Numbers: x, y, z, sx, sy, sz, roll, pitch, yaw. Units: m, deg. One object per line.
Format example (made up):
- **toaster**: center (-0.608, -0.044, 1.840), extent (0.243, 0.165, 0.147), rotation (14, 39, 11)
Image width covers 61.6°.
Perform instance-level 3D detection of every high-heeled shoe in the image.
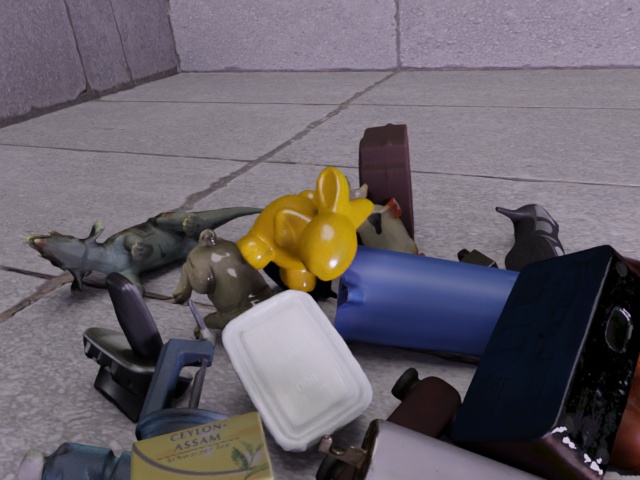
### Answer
- **high-heeled shoe**: center (0.371, 0.024, 0.868), extent (0.145, 0.086, 0.249), rotation (17, 37, -26)

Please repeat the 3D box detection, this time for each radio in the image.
- **radio**: center (0.229, 0.116, 0.525), extent (0.229, 0.073, 0.131), rotation (-56, 11, -28)

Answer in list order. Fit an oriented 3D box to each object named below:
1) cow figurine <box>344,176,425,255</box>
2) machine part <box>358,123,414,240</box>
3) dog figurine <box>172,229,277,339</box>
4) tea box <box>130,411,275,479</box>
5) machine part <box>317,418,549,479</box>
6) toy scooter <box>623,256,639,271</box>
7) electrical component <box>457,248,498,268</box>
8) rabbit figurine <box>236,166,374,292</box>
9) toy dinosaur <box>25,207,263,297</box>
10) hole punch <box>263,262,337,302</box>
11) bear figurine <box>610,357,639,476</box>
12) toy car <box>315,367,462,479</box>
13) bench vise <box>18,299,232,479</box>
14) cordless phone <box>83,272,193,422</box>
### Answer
- **cow figurine**: center (0.075, -0.013, 0.847), extent (0.127, 0.195, 0.085), rotation (-30, -4, 4)
- **machine part**: center (0.123, -0.095, 0.971), extent (0.087, 0.201, 0.201), rotation (-2, 27, 11)
- **dog figurine**: center (-0.088, 0.077, 0.714), extent (0.191, 0.172, 0.121), rotation (9, 40, 42)
- **tea box**: center (-0.077, 0.223, 0.408), extent (0.098, 0.169, 0.068), rotation (-10, 27, -12)
- **machine part**: center (0.113, 0.212, 0.443), extent (0.243, 0.079, 0.079), rotation (18, 30, 4)
- **toy scooter**: center (0.407, 0.066, 0.737), extent (0.184, 0.075, 0.135), rotation (-20, 31, -33)
- **electrical component**: center (0.247, 0.053, 0.832), extent (0.078, 0.045, 0.102), rotation (-44, 34, -10)
- **rabbit figurine**: center (-0.001, -0.002, 0.672), extent (0.162, 0.121, 0.173), rotation (-49, 22, -7)
- **toy dinosaur**: center (-0.297, 0.003, 0.965), extent (0.405, 0.131, 0.192), rotation (-21, 30, -40)
- **hole punch**: center (-0.043, 0.038, 0.831), extent (0.092, 0.115, 0.142), rotation (-19, 31, -40)
- **bear figurine**: center (0.323, 0.139, 0.551), extent (0.120, 0.131, 0.196), rotation (32, 31, 13)
- **toy car**: center (0.079, 0.208, 0.540), extent (0.089, 0.053, 0.202), rotation (34, 44, 23)
- **bench vise**: center (-0.157, 0.187, 0.532), extent (0.224, 0.128, 0.241), rotation (3, 45, 1)
- **cordless phone**: center (-0.240, 0.111, 0.651), extent (0.147, 0.184, 0.089), rotation (19, 40, 39)
